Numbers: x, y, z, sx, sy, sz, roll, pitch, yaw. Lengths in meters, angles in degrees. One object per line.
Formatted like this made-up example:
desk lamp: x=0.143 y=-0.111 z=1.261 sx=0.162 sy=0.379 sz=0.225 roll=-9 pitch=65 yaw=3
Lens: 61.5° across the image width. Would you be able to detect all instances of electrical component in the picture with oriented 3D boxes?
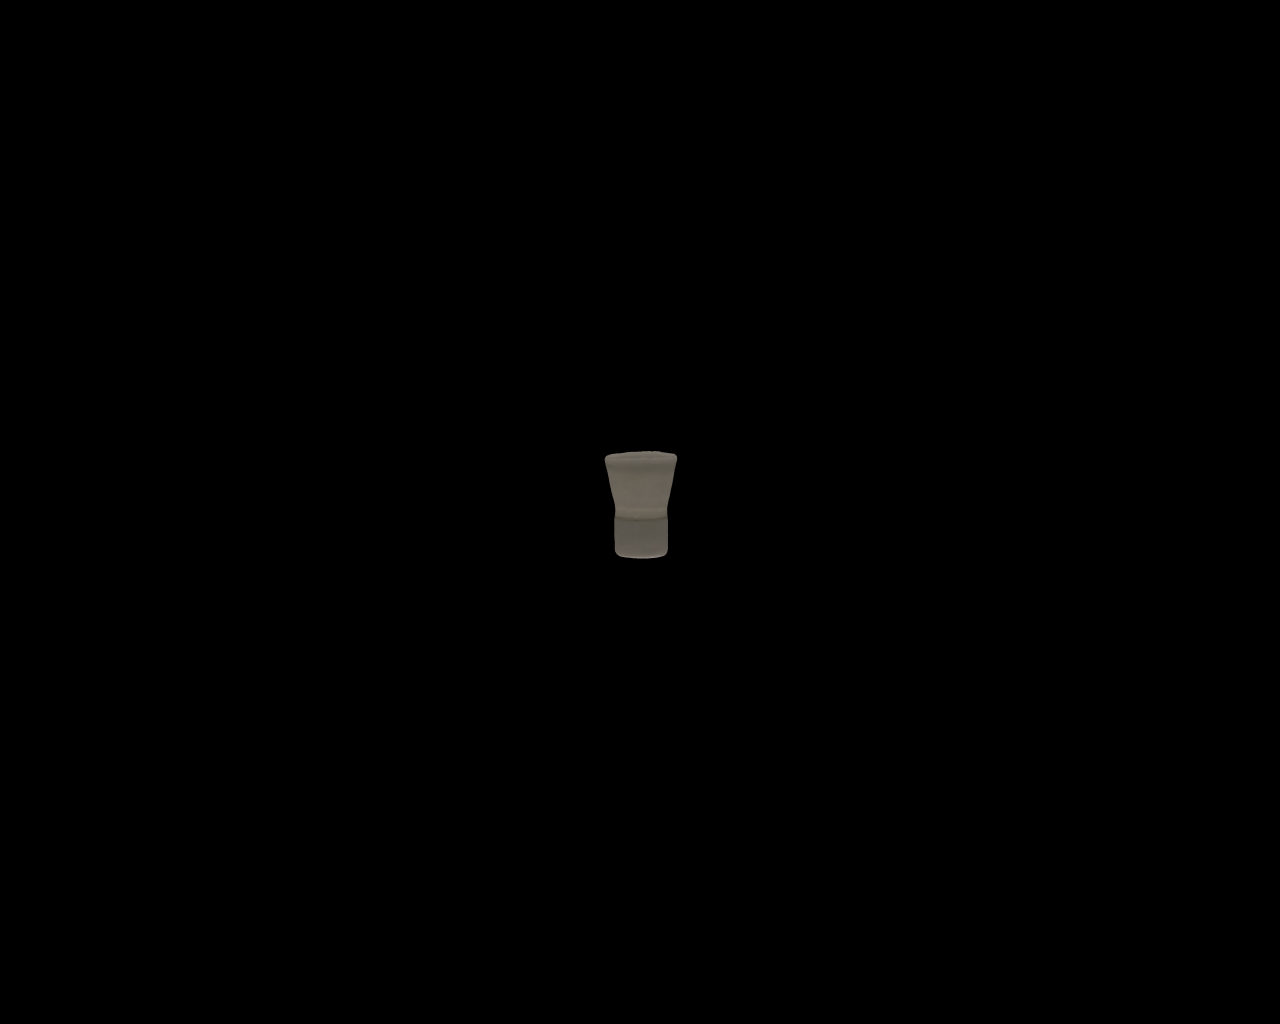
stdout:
electrical component: x=0.001 y=-0.003 z=0.650 sx=0.044 sy=0.065 sz=0.044 roll=0 pitch=7 yaw=0
